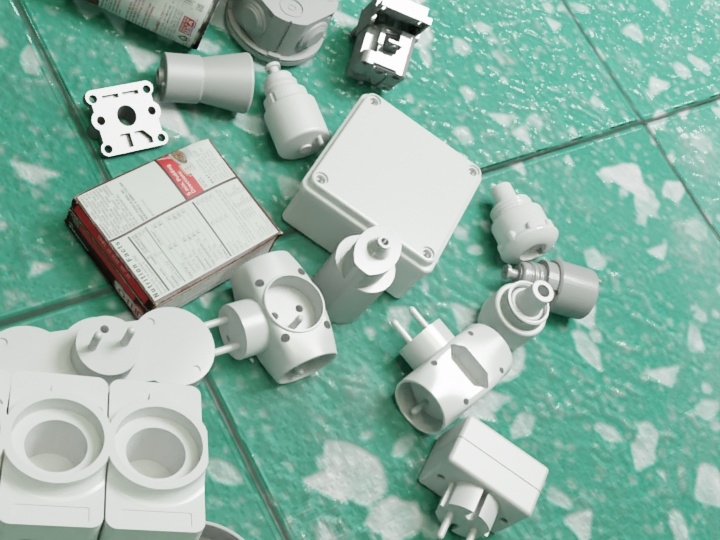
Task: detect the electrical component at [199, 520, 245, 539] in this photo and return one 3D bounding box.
[{"bbox_3d":[-0.095,0.190,0.595,0.099,0.064,0.099,5,58,-8],"label":"electrical component"}]

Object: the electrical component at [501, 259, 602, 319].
[{"bbox_3d":[0.144,0.011,0.816,0.078,0.040,0.040,15,57,-18],"label":"electrical component"}]

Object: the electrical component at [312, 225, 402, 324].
[{"bbox_3d":[0.000,0.000,0.725,0.043,0.081,0.043,12,58,-20],"label":"electrical component"}]

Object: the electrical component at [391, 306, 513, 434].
[{"bbox_3d":[0.054,0.060,0.740,0.077,0.043,0.079,-35,81,-36],"label":"electrical component"}]

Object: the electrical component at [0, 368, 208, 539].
[{"bbox_3d":[-0.159,0.102,0.553,0.150,0.061,0.089,8,46,-19],"label":"electrical component"}]

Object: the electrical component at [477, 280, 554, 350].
[{"bbox_3d":[0.116,0.029,0.778,0.043,0.062,0.043,12,58,-20],"label":"electrical component"}]

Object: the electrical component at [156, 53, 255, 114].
[{"bbox_3d":[-0.113,-0.136,0.772,0.065,0.044,0.044,1,63,-21],"label":"electrical component"}]

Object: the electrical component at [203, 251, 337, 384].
[{"bbox_3d":[-0.065,0.035,0.695,0.079,0.044,0.077,-16,71,-33],"label":"electrical component"}]

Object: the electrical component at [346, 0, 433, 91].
[{"bbox_3d":[0.019,-0.178,0.844,0.042,0.081,0.063,20,78,-15],"label":"electrical component"}]

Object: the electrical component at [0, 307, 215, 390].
[{"bbox_3d":[-0.150,0.051,0.625,0.138,0.073,0.052,-7,66,-29],"label":"electrical component"}]

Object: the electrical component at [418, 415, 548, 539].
[{"bbox_3d":[0.073,0.148,0.698,0.066,0.047,0.076,35,53,-5],"label":"electrical component"}]

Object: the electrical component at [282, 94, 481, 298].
[{"bbox_3d":[0.018,-0.055,0.780,0.109,0.056,0.108,35,53,-5],"label":"electrical component"}]

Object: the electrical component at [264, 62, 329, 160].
[{"bbox_3d":[-0.052,-0.118,0.791,0.040,0.040,0.078,-11,68,-31],"label":"electrical component"}]

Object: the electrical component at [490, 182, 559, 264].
[{"bbox_3d":[0.121,-0.039,0.831,0.048,0.048,0.062,-7,59,-29],"label":"electrical component"}]

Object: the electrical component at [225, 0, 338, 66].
[{"bbox_3d":[-0.060,-0.202,0.828,0.080,0.051,0.080,12,58,-20],"label":"electrical component"}]
